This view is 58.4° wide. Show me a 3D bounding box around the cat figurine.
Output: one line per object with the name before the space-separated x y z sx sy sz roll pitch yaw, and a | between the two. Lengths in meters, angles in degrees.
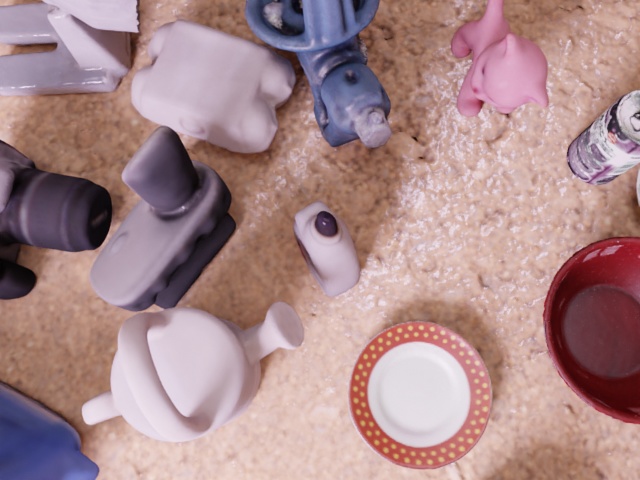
cat figurine | 0.171 -0.172 0.538 0.067 0.118 0.128 -5 78 -1

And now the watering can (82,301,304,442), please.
watering can | -0.099 0.097 0.442 0.101 0.194 0.173 44 81 9

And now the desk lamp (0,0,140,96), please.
desk lamp | -0.233 -0.216 0.498 0.203 0.213 0.118 -5 78 -1

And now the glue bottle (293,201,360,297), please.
glue bottle | 0.004 0.002 0.473 0.037 0.173 0.078 -32 79 -6

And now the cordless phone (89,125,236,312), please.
cordless phone | -0.145 -0.017 0.470 0.094 0.185 0.148 31 80 7

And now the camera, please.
camera | -0.270 -0.017 0.513 0.136 0.101 0.143 9 78 2

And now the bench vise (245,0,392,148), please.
bench vise | 0.017 -0.192 0.490 0.121 0.220 0.207 -41 81 -8

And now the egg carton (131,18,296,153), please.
egg carton | -0.104 -0.147 0.557 0.150 0.069 0.107 19 79 4

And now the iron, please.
iron | -0.320 0.167 0.453 0.258 0.141 0.119 27 79 6
